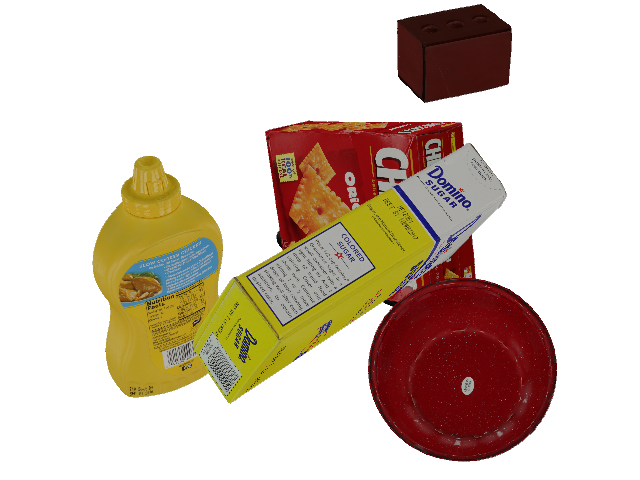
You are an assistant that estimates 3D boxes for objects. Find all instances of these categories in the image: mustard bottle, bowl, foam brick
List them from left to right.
[{"bbox_3d":[-0.117,0.023,0.781,0.096,0.192,0.058,-21,42,-25],"label":"mustard bottle"},{"bbox_3d":[0.106,-0.149,0.849,0.078,0.051,0.053,-14,36,-15],"label":"foam brick"},{"bbox_3d":[0.120,0.114,0.893,0.162,0.162,0.055,0,6,5],"label":"bowl"}]

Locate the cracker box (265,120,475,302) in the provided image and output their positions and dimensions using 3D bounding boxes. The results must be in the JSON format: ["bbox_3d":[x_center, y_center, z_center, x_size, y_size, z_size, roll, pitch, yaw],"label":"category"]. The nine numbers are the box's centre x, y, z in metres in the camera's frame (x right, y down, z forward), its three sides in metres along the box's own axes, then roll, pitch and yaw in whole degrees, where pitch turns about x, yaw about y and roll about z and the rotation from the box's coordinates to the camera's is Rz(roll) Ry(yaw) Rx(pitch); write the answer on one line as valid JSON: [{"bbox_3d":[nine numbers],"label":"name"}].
[{"bbox_3d":[0.044,-0.031,1.039,0.071,0.164,0.214,-18,17,-38],"label":"cracker box"}]

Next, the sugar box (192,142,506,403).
[{"bbox_3d":[0.018,0.017,0.590,0.175,0.048,0.093,-28,-14,-31],"label":"sugar box"}]

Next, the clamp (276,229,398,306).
[{"bbox_3d":[0.061,0.025,1.234,0.164,0.036,0.210,-19,50,-38],"label":"clamp"}]
